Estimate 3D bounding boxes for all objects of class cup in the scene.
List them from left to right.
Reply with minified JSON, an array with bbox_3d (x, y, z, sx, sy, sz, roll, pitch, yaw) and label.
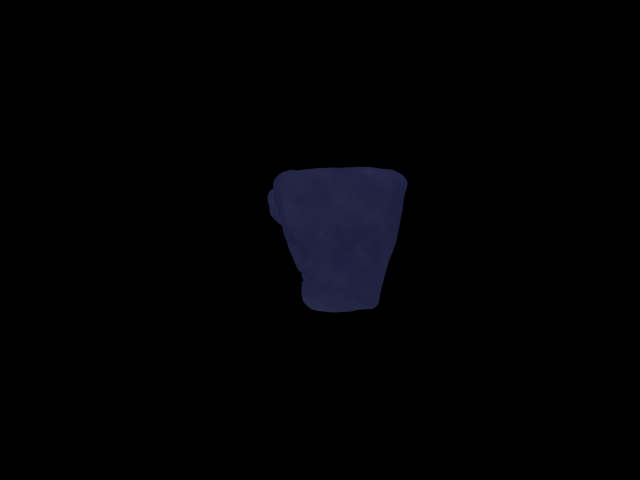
[{"bbox_3d":[0.004,0.001,0.400,0.117,0.095,0.092,0,0,44],"label":"cup"}]
